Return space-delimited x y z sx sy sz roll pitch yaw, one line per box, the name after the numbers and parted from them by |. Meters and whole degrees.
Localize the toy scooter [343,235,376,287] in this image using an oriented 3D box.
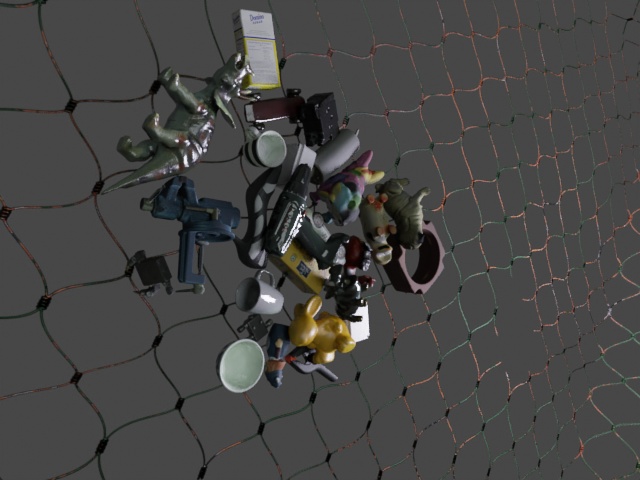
0.101 0.075 1.457 0.075 0.135 0.184 22 75 -38 | toy scooter

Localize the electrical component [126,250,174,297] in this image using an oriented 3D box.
-0.353 0.071 1.106 0.045 0.078 0.102 -45 127 -59 | electrical component

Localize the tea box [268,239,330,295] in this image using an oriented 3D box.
-0.050 0.052 1.368 0.169 0.068 0.098 46 62 -33 | tea box

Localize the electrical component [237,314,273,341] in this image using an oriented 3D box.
-0.157 0.210 1.308 0.094 0.021 0.063 -35 113 -35 | electrical component

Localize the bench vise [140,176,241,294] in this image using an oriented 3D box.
-0.272 -0.008 1.135 0.223 0.129 0.240 12 73 -45 | bench vise

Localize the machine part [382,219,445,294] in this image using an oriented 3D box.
0.284 0.049 1.650 0.201 0.087 0.200 -44 118 -30 | machine part

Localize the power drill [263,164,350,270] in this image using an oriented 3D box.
-0.024 -0.039 1.289 0.207 0.086 0.232 41 69 -36 | power drill

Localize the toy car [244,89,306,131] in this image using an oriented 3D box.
-0.112 -0.320 1.315 0.202 0.053 0.089 -23 116 -43 | toy car

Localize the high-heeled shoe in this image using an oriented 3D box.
-0.125 -0.055 1.286 0.145 0.086 0.249 43 74 -27 | high-heeled shoe

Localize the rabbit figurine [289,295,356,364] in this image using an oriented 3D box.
-0.010 0.221 1.346 0.173 0.122 0.162 12 58 -47 | rabbit figurine

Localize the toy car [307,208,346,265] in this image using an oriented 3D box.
-0.003 -0.004 1.404 0.056 0.074 0.201 -53 122 -31 | toy car

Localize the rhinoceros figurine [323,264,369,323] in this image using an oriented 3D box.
0.066 0.135 1.378 0.190 0.112 0.073 76 29 -46 | rhinoceros figurine

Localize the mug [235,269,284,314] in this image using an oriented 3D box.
-0.137 0.130 1.292 0.107 0.081 0.109 31 64 -49 | mug

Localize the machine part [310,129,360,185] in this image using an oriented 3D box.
0.029 -0.222 1.426 0.243 0.079 0.079 -46 119 -32 | machine part

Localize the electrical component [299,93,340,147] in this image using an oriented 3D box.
0.004 -0.315 1.388 0.134 0.058 0.114 -51 139 -49 | electrical component

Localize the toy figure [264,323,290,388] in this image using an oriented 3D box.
-0.108 0.284 1.327 0.064 0.058 0.154 32 65 -63 | toy figure

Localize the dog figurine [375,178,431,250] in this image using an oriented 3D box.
0.224 -0.072 1.538 0.121 0.172 0.190 90 17 -51 | dog figurine

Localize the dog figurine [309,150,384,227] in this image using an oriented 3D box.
0.089 -0.143 1.421 0.219 0.192 0.108 -41 112 -16 | dog figurine

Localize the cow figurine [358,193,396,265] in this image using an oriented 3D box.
0.153 -0.024 1.520 0.085 0.127 0.195 -12 83 -27 | cow figurine

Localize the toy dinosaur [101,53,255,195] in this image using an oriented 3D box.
-0.286 -0.223 1.130 0.192 0.131 0.404 37 74 -35 | toy dinosaur
